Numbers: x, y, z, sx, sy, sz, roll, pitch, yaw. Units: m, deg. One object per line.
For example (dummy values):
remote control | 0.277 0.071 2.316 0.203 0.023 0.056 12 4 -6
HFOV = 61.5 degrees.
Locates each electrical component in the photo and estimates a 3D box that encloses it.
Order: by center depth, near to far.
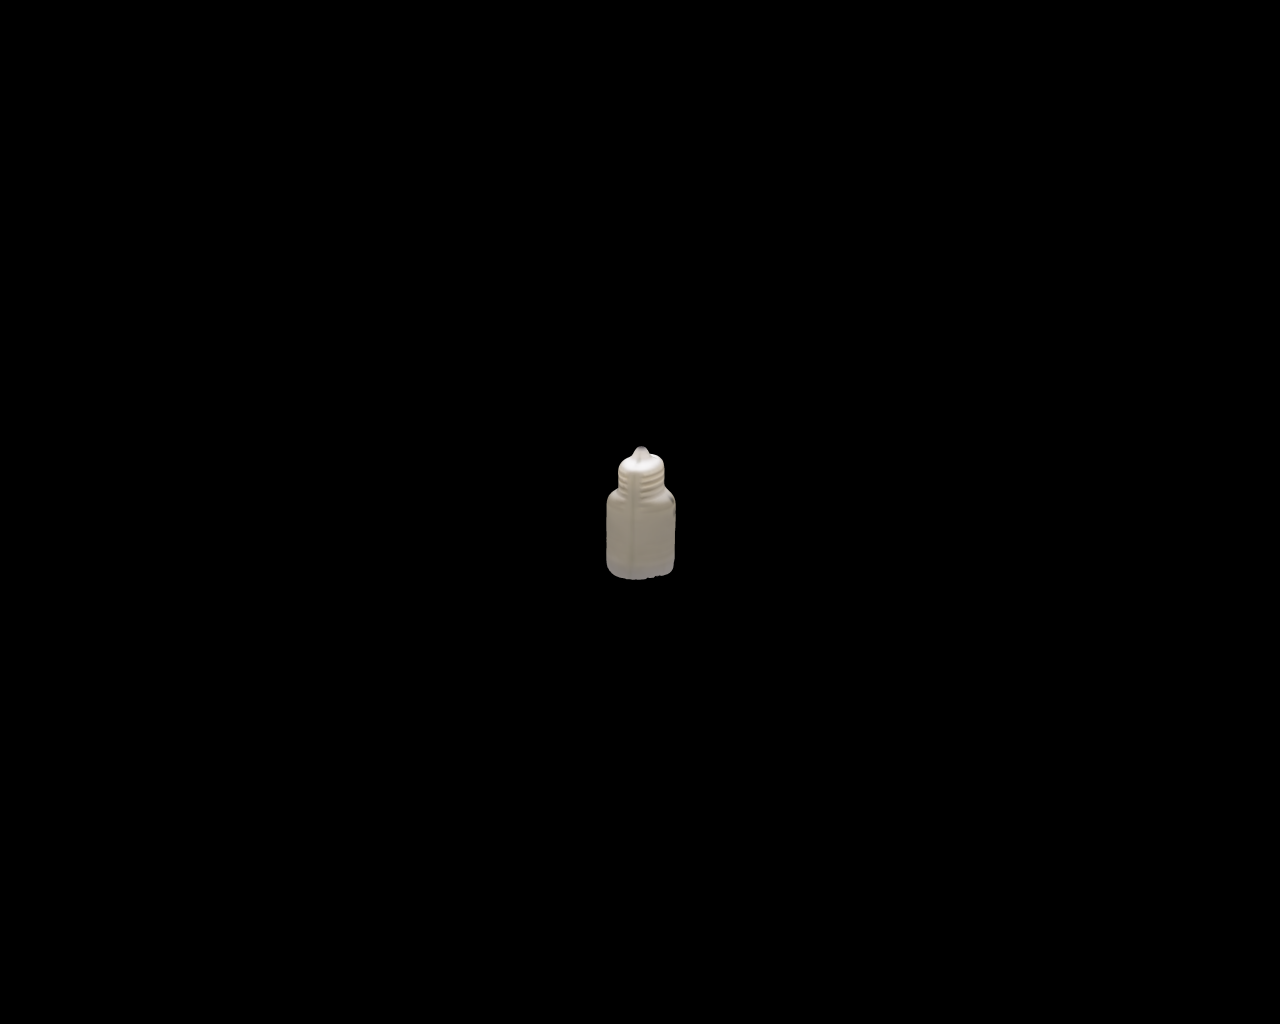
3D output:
electrical component | 0.001 -0.003 0.650 0.043 0.080 0.043 0 19 0
